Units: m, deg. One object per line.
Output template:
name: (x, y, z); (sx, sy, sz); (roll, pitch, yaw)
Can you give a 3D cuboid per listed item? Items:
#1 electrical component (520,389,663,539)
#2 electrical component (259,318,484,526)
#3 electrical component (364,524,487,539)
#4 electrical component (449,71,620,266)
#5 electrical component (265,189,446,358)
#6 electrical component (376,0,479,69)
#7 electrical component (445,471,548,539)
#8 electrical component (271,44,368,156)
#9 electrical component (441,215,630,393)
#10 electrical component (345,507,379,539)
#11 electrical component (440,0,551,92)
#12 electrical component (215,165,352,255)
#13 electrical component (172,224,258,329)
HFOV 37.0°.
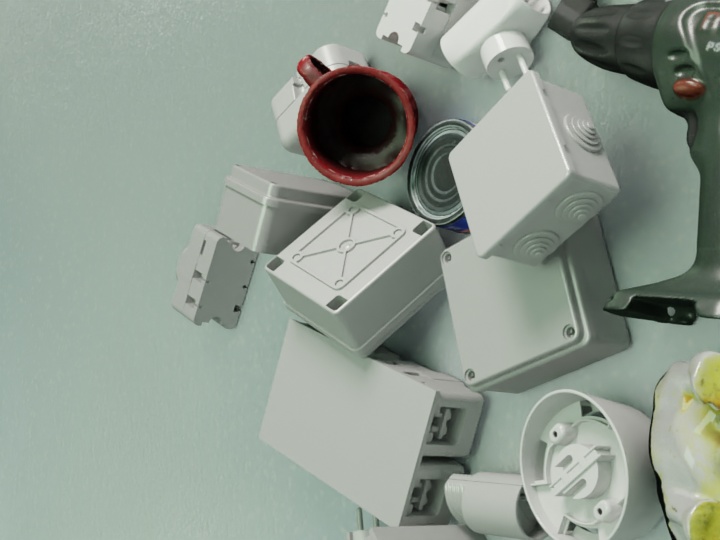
electrical component: (0.146, 0.127, 0.681); (0.099, 0.064, 0.099); (-13, 72, 48)
electrical component: (0.007, 0.117, 0.850); (0.186, 0.060, 0.105); (22, 99, 50)
electrical component: (0.066, 0.266, 0.714); (0.060, 0.105, 0.186); (-51, 48, 30)
electrical component: (0.109, -0.061, 0.681); (0.099, 0.048, 0.099); (-46, 43, 39)
electrical component: (0.000, 0.000, 0.846); (0.109, 0.056, 0.109); (-41, 38, -16)
electrical component: (0.063, -0.213, 0.857); (0.050, 0.056, 0.089); (43, 114, 45)
electrical component: (0.093, 0.163, 0.751); (0.081, 0.043, 0.043); (-8, 76, 50)
electrical component: (-0.031, -0.145, 0.954); (0.095, 0.054, 0.059); (-41, 53, 37)
electrical component: (0.118, 0.019, 0.743); (0.109, 0.056, 0.108); (-31, 60, 42)
electrical component: (0.008, 0.221, 0.836); (0.083, 0.047, 0.075); (-23, 65, 45)
electrical component: (0.107, -0.169, 0.805); (0.077, 0.044, 0.079); (-40, 54, 37)
electrical component: (-0.056, -0.048, 0.918); (0.078, 0.113, 0.057); (29, 107, 49)
electrical component: (-0.145, 0.005, 1.059); (0.056, 0.050, 0.089); (28, 103, 49)
